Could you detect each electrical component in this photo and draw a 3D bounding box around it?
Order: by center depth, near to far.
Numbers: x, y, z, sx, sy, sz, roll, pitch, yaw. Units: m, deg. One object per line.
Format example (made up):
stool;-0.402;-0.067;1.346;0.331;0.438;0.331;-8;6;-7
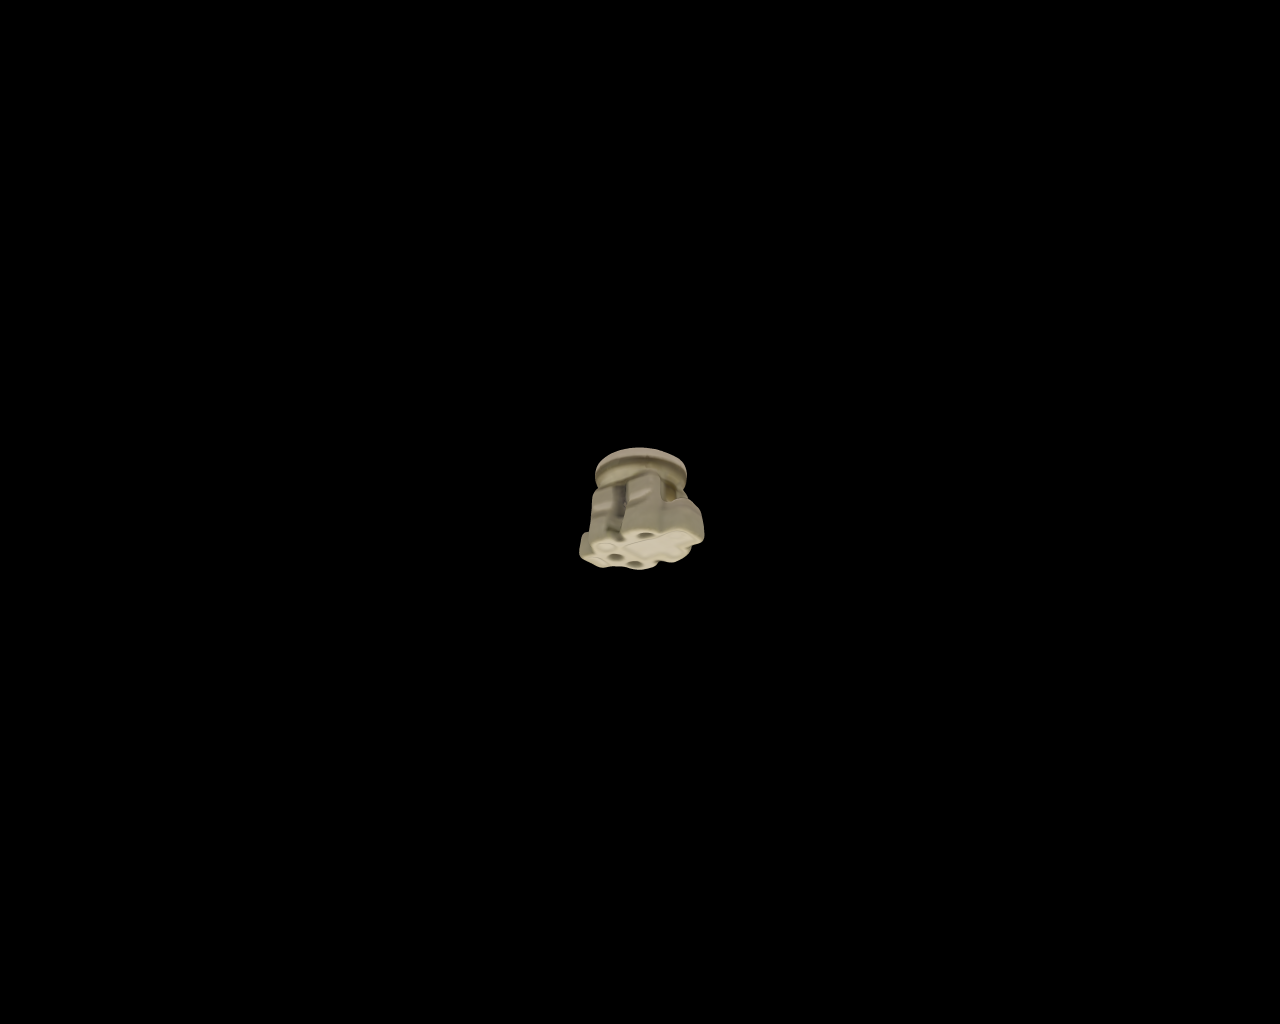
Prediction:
electrical component;0.001;-0.003;0.650;0.078;0.057;0.058;-18;-32;31
